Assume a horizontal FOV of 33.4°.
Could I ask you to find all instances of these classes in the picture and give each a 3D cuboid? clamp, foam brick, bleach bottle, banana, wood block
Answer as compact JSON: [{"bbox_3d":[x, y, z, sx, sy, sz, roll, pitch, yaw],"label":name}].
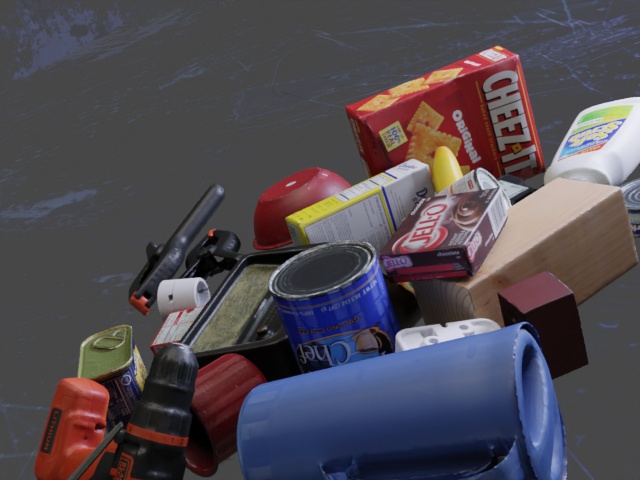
[{"bbox_3d":[-0.207,0.028,1.397,0.165,0.036,0.209,-37,19,40],"label":"clamp"},{"bbox_3d":[0.197,0.078,0.944,0.051,0.078,0.053,-21,23,-8],"label":"foam brick"},{"bbox_3d":[-0.148,0.033,1.372,0.120,0.039,0.171,-25,16,0],"label":"clamp"},{"bbox_3d":[0.320,-0.092,1.219,0.103,0.068,0.250,-10,19,28],"label":"bleach bottle"},{"bbox_3d":[0.172,-0.042,1.194,0.069,0.037,0.198,-52,37,4],"label":"banana"},{"bbox_3d":[0.201,0.027,1.041,0.205,0.090,0.091,-31,25,-24],"label":"wood block"}]

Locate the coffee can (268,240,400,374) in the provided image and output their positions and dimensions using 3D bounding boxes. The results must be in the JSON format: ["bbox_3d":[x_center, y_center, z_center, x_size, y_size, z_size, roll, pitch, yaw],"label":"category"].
[{"bbox_3d":[0.022,0.086,0.982,0.103,0.140,0.103,-16,22,7],"label":"coffee can"}]

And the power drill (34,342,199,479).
[{"bbox_3d":[-0.180,0.172,0.941,0.057,0.184,0.188,21,-10,-34],"label":"power drill"}]

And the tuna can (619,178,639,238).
[{"bbox_3d":[0.355,-0.037,1.138,0.086,0.034,0.086,-16,22,7],"label":"tuna can"}]

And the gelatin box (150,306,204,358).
[{"bbox_3d":[-0.139,0.105,1.209,0.089,0.030,0.073,-13,24,17],"label":"gelatin box"}]

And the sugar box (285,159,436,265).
[{"bbox_3d":[0.055,-0.018,1.255,0.176,0.093,0.048,-26,25,-17],"label":"sugar box"}]

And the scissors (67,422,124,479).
[{"bbox_3d":[-0.235,0.226,0.918,0.201,0.016,0.096,-51,12,-4],"label":"scissors"}]

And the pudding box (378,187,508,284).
[{"bbox_3d":[0.119,-0.004,1.009,0.090,0.039,0.113,-6,26,33],"label":"pudding box"}]

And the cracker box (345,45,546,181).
[{"bbox_3d":[0.158,-0.124,1.322,0.213,0.164,0.072,-22,25,-6],"label":"cracker box"}]

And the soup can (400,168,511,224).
[{"bbox_3d":[0.144,-0.021,1.121,0.102,0.068,0.068,-36,15,26],"label":"soup can"}]

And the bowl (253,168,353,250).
[{"bbox_3d":[-0.028,-0.050,1.410,0.162,0.055,0.162,-25,16,7],"label":"bowl"}]

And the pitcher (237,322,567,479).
[{"bbox_3d":[0.058,0.152,0.823,0.243,0.149,0.145,-13,62,23],"label":"pitcher"}]

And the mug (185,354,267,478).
[{"bbox_3d":[-0.102,0.157,0.990,0.081,0.093,0.117,-29,20,-35],"label":"mug"}]

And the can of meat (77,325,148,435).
[{"bbox_3d":[-0.204,0.148,1.093,0.057,0.084,0.102,-20,23,-2],"label":"can of meat"}]
